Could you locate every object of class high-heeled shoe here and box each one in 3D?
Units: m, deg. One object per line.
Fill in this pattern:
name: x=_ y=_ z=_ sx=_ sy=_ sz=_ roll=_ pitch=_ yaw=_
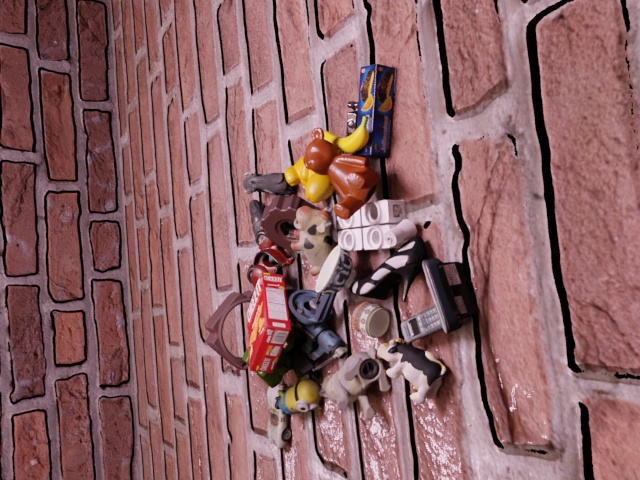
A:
high-heeled shoe: x=0.144 y=0.062 z=1.205 sx=0.249 sy=0.086 sz=0.145 roll=1 pitch=78 yaw=59

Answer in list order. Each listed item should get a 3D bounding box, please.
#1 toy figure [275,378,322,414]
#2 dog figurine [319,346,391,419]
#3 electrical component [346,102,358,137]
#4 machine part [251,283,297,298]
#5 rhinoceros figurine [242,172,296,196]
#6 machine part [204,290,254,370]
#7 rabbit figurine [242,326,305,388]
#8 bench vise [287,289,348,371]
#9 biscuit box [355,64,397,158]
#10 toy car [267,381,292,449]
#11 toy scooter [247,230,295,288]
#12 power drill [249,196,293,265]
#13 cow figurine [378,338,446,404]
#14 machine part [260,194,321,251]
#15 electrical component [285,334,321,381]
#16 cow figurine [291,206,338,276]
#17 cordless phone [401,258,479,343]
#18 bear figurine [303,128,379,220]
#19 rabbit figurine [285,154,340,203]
toy figure: x=-0.065 y=0.442 z=1.511 sx=0.180 sy=0.082 sz=0.089 roll=-30 pitch=69 yaw=54
dog figurine: x=0.073 y=0.327 z=1.306 sx=0.172 sy=0.121 sz=0.191 roll=-58 pitch=17 yaw=-8
electrical component: x=0.081 y=-0.276 z=1.275 sx=0.045 sy=0.078 sz=0.102 roll=13 pitch=118 yaw=27
machine part: x=-0.134 y=0.151 z=1.597 sx=0.243 sy=0.079 sz=0.079 roll=24 pitch=112 yaw=51
rhinoceros figurine: x=-0.152 y=-0.163 z=1.579 sx=0.191 sy=0.112 sz=0.073 roll=7 pitch=100 yaw=47
machine part: x=-0.220 y=0.266 z=1.589 sx=0.201 sy=0.201 sz=0.087 roll=45 pitch=157 yaw=-16
rabbit figurine: x=-0.101 y=0.328 z=1.512 sx=0.121 sy=0.170 sz=0.159 roll=18 pitch=150 yaw=55
bench vise: x=0.000 y=0.188 z=1.375 sx=0.224 sy=0.129 sz=0.240 roll=51 pitch=135 yaw=37
biscuit box: x=0.125 y=-0.289 z=1.217 sx=0.063 sy=0.059 sz=0.202 roll=13 pitch=102 yaw=54
toy car: x=-0.126 y=0.523 z=1.622 sx=0.074 sy=0.056 sz=0.201 roll=1 pitch=93 yaw=55
toy scooter: x=-0.134 y=0.070 z=1.513 sx=0.135 sy=0.075 sz=0.183 roll=24 pitch=114 yaw=28
power drill: x=-0.140 y=-0.053 z=1.593 sx=0.207 sy=0.086 sz=0.232 roll=-34 pitch=66 yaw=46
cow figurine: x=0.191 y=0.257 z=1.144 sx=0.168 sy=0.068 sz=0.098 roll=42 pitch=119 yaw=42
machine part: x=-0.071 y=-0.041 z=1.420 sx=0.179 sy=0.179 sz=0.056 roll=-44 pitch=23 yaw=47
electrical component: x=-0.031 y=0.323 z=1.451 sx=0.119 sy=0.075 sz=0.048 roll=48 pitch=118 yaw=-2
cow figurine: x=-0.003 y=-0.004 z=1.332 sx=0.127 sy=0.194 sz=0.085 roll=-16 pitch=38 yaw=21
cordless phone: x=0.217 y=0.127 z=1.093 sx=0.184 sy=0.089 sz=0.146 roll=-42 pitch=59 yaw=53
bear figurine: x=0.029 y=-0.153 z=1.184 sx=0.196 sy=0.132 sz=0.120 roll=36 pitch=125 yaw=13
rabbit figurine: x=0.007 y=-0.149 z=1.330 sx=0.162 sy=0.121 sz=0.173 roll=-33 pitch=23 yaw=13
